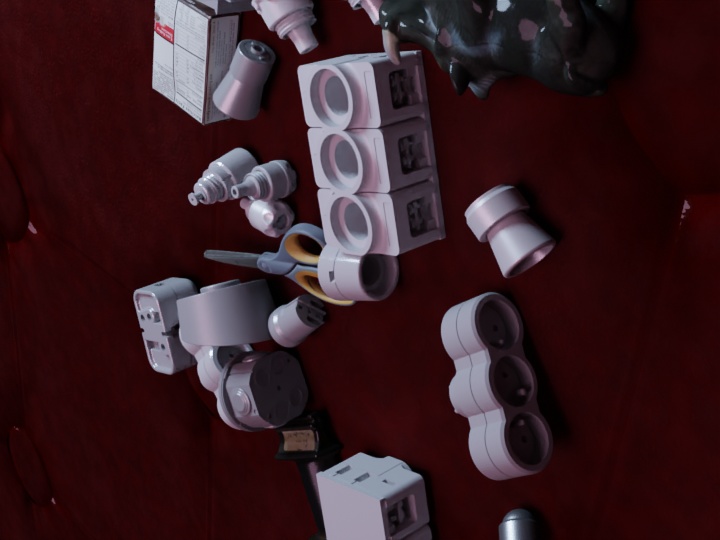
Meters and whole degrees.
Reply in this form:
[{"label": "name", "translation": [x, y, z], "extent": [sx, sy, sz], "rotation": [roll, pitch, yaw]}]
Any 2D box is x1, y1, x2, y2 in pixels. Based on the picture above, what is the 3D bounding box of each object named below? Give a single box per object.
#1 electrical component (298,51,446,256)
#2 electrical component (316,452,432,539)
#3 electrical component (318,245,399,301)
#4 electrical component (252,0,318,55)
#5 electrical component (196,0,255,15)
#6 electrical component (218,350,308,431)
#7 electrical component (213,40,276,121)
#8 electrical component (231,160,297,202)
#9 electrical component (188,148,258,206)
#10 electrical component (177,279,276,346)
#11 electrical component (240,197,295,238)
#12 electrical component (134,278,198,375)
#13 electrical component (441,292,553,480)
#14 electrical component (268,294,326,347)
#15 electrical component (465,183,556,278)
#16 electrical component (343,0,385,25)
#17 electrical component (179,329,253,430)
[{"label": "electrical component", "translation": [0.006, -0.092, 0.853], "extent": [0.089, 0.062, 0.150], "rotation": [9, 114, 48]}, {"label": "electrical component", "translation": [0.021, 0.255, 0.998], "extent": [0.089, 0.062, 0.150], "rotation": [10, 115, 48]}, {"label": "electrical component", "translation": [0.000, 0.000, 0.911], "extent": [0.047, 0.055, 0.055], "rotation": [4, 110, 46]}, {"label": "electrical component", "translation": [-0.057, -0.209, 0.889], "extent": [0.048, 0.048, 0.062], "rotation": [-28, 92, 52]}, {"label": "electrical component", "translation": [-0.120, -0.262, 0.941], "extent": [0.081, 0.042, 0.063], "rotation": [33, 126, 36]}, {"label": "electrical component", "translation": [-0.095, 0.118, 1.061], "extent": [0.051, 0.080, 0.080], "rotation": [-13, 97, 46]}, {"label": "electrical component", "translation": [-0.101, -0.172, 0.963], "extent": [0.044, 0.044, 0.065], "rotation": [50, 134, 22]}, {"label": "electrical component", "translation": [-0.089, -0.078, 0.974], "extent": [0.035, 0.061, 0.035], "rotation": [25, 125, 42]}, {"label": "electrical component", "translation": [-0.129, -0.084, 1.011], "extent": [0.040, 0.078, 0.040], "rotation": [29, 138, 30]}, {"label": "electrical component", "translation": [-0.129, 0.044, 1.053], "extent": [0.099, 0.099, 0.064], "rotation": [-15, 89, 52]}, {"label": "electrical component", "translation": [-0.091, -0.054, 1.010], "extent": [0.061, 0.035, 0.035], "rotation": [27, 127, 43]}, {"label": "electrical component", "translation": [-0.201, 0.059, 1.176], "extent": [0.054, 0.059, 0.095], "rotation": [4, 110, 49]}, {"label": "electrical component", "translation": [0.094, 0.093, 0.827], "extent": [0.074, 0.052, 0.138], "rotation": [-27, 73, 52]}, {"label": "electrical component", "translation": [-0.059, 0.047, 1.016], "extent": [0.046, 0.040, 0.040], "rotation": [-35, 79, 46]}, {"label": "electrical component", "translation": [0.108, -0.029, 0.775], "extent": [0.055, 0.045, 0.045], "rotation": [57, 141, 16]}, {"label": "electrical component", "translation": [0.003, -0.216, 0.814], "extent": [0.048, 0.048, 0.062], "rotation": [-30, 90, 52]}, {"label": "electrical component", "translation": [-0.147, 0.106, 1.139], "extent": [0.138, 0.052, 0.074], "rotation": [60, 142, 11]}]
